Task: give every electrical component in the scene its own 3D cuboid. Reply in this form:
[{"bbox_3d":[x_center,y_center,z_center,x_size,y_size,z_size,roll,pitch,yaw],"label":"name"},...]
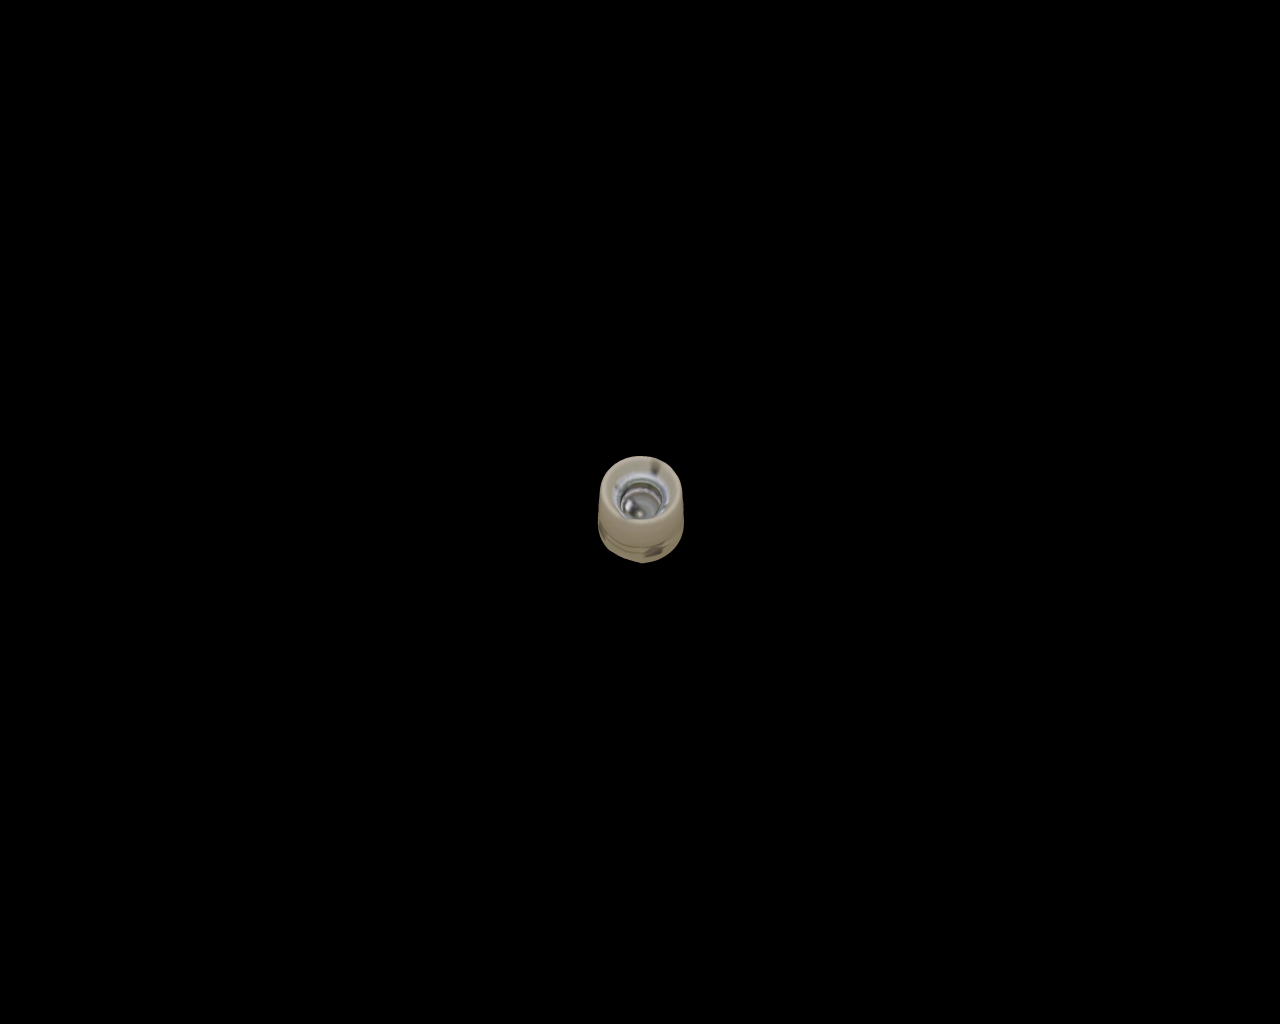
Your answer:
[{"bbox_3d":[0.001,-0.003,0.650,0.055,0.055,0.047,0,-29,0],"label":"electrical component"}]
